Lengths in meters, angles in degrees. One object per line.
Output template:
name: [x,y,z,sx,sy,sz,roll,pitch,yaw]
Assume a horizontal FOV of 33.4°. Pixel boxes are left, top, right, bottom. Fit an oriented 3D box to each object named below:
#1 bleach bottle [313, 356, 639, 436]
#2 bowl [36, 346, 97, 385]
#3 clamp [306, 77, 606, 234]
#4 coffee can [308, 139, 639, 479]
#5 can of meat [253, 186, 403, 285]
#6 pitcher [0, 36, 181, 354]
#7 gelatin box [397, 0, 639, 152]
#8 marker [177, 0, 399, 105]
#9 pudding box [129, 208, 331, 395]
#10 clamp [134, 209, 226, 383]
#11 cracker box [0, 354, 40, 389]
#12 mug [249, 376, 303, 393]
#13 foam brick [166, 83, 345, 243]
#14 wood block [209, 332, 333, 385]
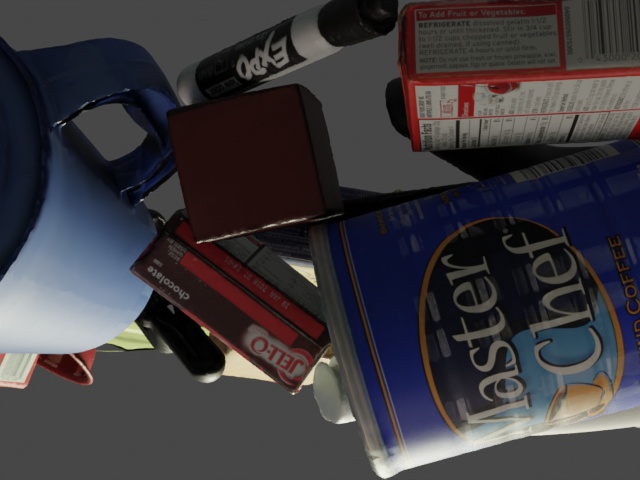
bleach bottle: [0.119,0.058,0.528,0.250,0.068,0.103,-8,-149,-25]
bowl: [-0.241,0.053,0.884,0.162,0.055,0.162,27,157,13]
clamp: [0.104,-0.024,0.492,0.210,0.036,0.165,4,162,-4]
coffee can: [0.076,0.025,0.417,0.140,0.103,0.103,-16,166,4]
can of meat: [-0.004,0.001,0.614,0.084,0.057,0.102,9,167,-6]
pitcher: [-0.141,-0.012,0.486,0.149,0.145,0.243,17,173,8]
gelatin box: [0.072,-0.056,0.364,0.089,0.030,0.073,-2,167,7]
marker: [-0.014,-0.068,0.384,0.020,0.020,0.121,14,165,-35]
pudding box: [-0.036,0.024,0.507,0.090,0.039,0.113,38,-175,-1]
clamp: [-0.117,0.034,0.757,0.039,0.120,0.172,-18,-171,-22]
cracker box: [-0.315,0.031,0.732,0.214,0.072,0.164,20,175,16]
mug: [-0.049,0.083,0.915,0.081,0.093,0.117,12,-164,-8]
foam brick: [-0.023,-0.029,0.430,0.053,0.051,0.078,-11,180,8]
wood block: [-0.025,0.048,0.761,0.090,0.091,0.206,8,168,-10]
